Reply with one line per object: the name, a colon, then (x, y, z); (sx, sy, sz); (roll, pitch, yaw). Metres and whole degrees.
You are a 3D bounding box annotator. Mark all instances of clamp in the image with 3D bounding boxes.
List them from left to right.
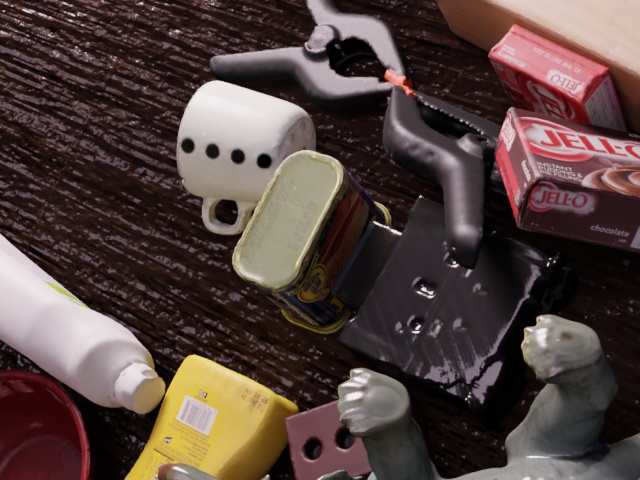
clamp: (0.007, -0.152, 0.806); (0.172, 0.039, 0.120); (23, 85, 28)
clamp: (0.095, -0.043, 0.668); (0.210, 0.164, 0.036); (42, 127, 41)

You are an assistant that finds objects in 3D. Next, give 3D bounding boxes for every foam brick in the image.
foam brick: (0.025, 0.129, 0.661); (0.078, 0.051, 0.053); (-23, 59, 16)

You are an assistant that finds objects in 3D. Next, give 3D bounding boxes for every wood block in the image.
wood block: (0.176, -0.148, 0.689); (0.206, 0.090, 0.090); (37, 86, 33)

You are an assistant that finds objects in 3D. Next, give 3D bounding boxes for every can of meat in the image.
can of meat: (-0.005, 0.001, 0.714); (0.058, 0.083, 0.102); (20, 77, 31)

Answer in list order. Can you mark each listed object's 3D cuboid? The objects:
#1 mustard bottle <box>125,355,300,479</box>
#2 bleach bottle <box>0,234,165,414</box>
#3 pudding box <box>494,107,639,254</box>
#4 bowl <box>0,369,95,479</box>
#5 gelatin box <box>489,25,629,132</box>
mustard bottle: (-0.092, 0.176, 0.691); (0.096, 0.058, 0.191); (18, 76, 42)
bleach bottle: (-0.208, 0.054, 0.774); (0.251, 0.102, 0.068); (27, 84, 36)
pudding box: (0.161, -0.032, 0.607); (0.113, 0.039, 0.090); (13, 31, -8)
bowl: (-0.216, 0.176, 0.755); (0.162, 0.055, 0.162); (-11, 63, 22)
gelatin box: (0.152, -0.090, 0.675); (0.073, 0.089, 0.030); (36, 86, 33)
